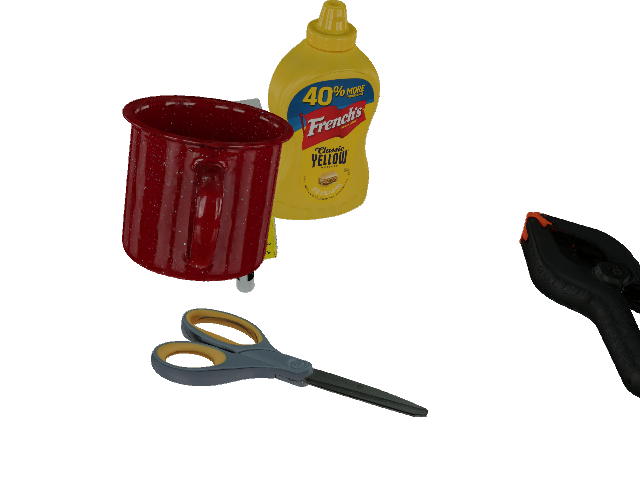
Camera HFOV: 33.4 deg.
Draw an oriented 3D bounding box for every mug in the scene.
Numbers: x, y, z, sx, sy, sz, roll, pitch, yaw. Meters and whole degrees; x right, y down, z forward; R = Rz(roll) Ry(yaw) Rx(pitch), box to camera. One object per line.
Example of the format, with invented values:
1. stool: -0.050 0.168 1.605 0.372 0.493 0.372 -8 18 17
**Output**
1. mug: -0.064 -0.024 0.581 0.093 0.081 0.117 4 21 -13

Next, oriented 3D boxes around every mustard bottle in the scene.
1. mustard bottle: 0.002 -0.111 0.908 0.096 0.192 0.058 -8 36 -21

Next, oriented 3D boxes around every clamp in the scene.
1. clamp: 0.212 0.035 0.740 0.120 0.039 0.172 -8 43 -30

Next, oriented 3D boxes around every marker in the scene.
1. marker: -0.077 0.002 1.079 0.020 0.121 0.020 1 40 -1

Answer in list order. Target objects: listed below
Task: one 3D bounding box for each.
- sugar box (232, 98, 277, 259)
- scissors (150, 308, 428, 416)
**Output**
1. sugar box: -0.083 -0.073 1.285 0.048 0.176 0.093 -9 25 -5
2. scissors: -0.034 0.095 0.734 0.202 0.016 0.096 24 33 36
